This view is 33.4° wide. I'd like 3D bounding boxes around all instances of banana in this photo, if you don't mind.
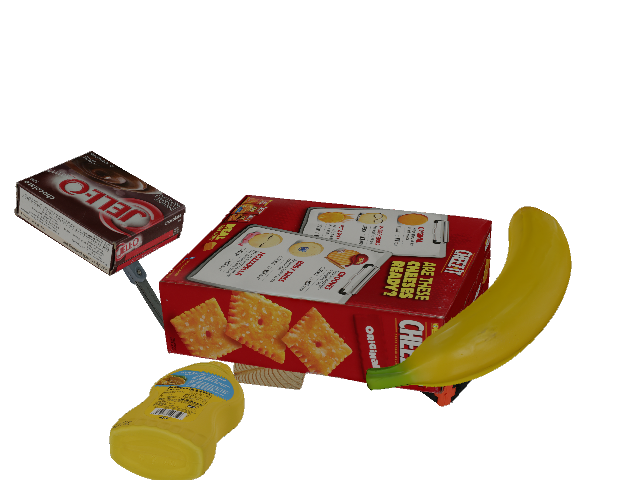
[{"bbox_3d":[0.103,0.028,0.603,0.070,0.037,0.197,15,35,31],"label":"banana"}]

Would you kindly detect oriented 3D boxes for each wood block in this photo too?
[{"bbox_3d":[-0.052,0.112,1.433,0.091,0.090,0.206,6,19,5],"label":"wood block"}]

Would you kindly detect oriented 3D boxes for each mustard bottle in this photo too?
[{"bbox_3d":[-0.129,0.169,1.066,0.096,0.058,0.191,7,19,13],"label":"mustard bottle"}]

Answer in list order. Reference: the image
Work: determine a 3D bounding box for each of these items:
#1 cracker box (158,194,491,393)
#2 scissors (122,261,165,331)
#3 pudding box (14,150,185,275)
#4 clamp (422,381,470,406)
[{"bbox_3d":[0.010,0.035,0.816,0.214,0.072,0.164,7,28,19],"label":"cracker box"},{"bbox_3d":[-0.199,0.020,1.169,0.016,0.201,0.096,-28,20,33],"label":"scissors"},{"bbox_3d":[-0.185,-0.025,0.896,0.114,0.039,0.089,28,34,22],"label":"pudding box"},{"bbox_3d":[0.122,0.105,1.075,0.120,0.039,0.171,-9,31,-9],"label":"clamp"}]
